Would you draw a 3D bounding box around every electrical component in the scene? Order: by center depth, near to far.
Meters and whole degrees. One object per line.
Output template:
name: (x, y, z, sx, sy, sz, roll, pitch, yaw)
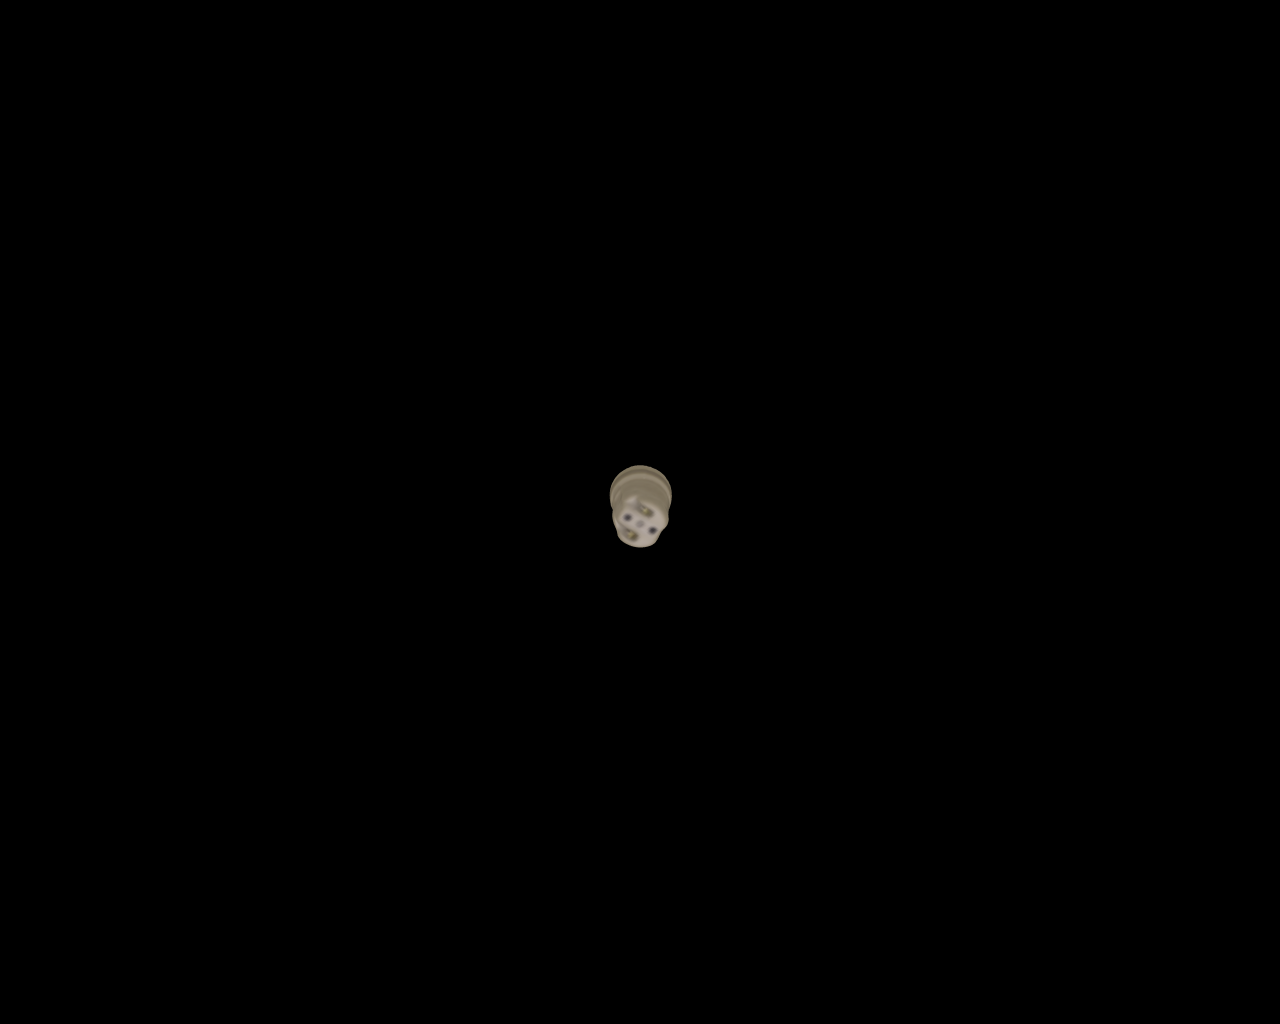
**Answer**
electrical component: (0.001, -0.003, 0.650, 0.040, 0.040, 0.046, 0, 27, 0)
